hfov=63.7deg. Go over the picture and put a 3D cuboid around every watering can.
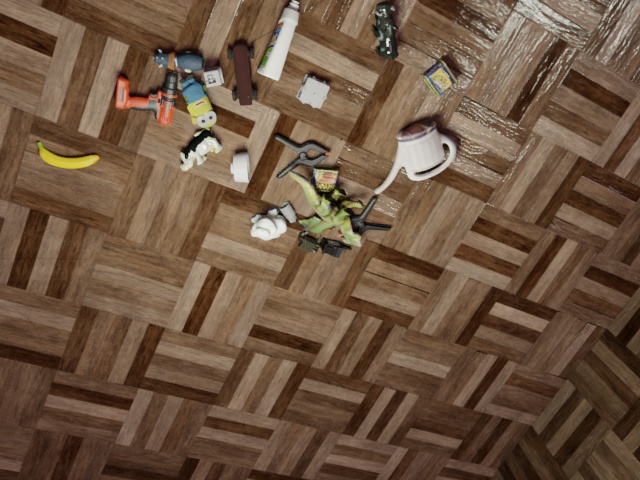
[{"bbox_3d":[0.341,-0.313,1.924,0.348,0.106,0.220,-23,117,0],"label":"watering can"}]

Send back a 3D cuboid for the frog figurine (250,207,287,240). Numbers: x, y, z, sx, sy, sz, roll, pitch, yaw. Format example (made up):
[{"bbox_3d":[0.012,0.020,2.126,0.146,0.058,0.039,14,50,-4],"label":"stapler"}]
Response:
[{"bbox_3d":[-0.190,-0.040,1.915,0.137,0.162,0.120,-6,119,-8],"label":"frog figurine"}]

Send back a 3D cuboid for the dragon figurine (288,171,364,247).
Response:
[{"bbox_3d":[0.006,-0.097,1.935,0.408,0.125,0.238,30,132,-16],"label":"dragon figurine"}]
